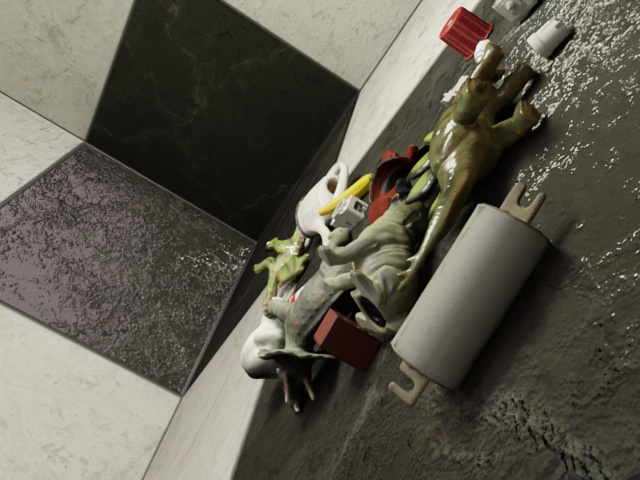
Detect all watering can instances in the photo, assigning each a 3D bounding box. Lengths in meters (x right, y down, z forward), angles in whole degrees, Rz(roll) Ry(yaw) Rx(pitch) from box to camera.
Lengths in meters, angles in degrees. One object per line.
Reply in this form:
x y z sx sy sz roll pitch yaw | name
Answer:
0.005 -0.075 1.489 0.220 0.103 0.356 -43 26 47 | watering can

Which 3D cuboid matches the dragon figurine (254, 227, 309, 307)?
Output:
-0.083 0.056 1.614 0.410 0.121 0.245 -60 27 3 | dragon figurine

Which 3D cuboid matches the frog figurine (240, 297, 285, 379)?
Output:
-0.104 0.198 1.047 0.136 0.122 0.161 70 -166 -79 | frog figurine
